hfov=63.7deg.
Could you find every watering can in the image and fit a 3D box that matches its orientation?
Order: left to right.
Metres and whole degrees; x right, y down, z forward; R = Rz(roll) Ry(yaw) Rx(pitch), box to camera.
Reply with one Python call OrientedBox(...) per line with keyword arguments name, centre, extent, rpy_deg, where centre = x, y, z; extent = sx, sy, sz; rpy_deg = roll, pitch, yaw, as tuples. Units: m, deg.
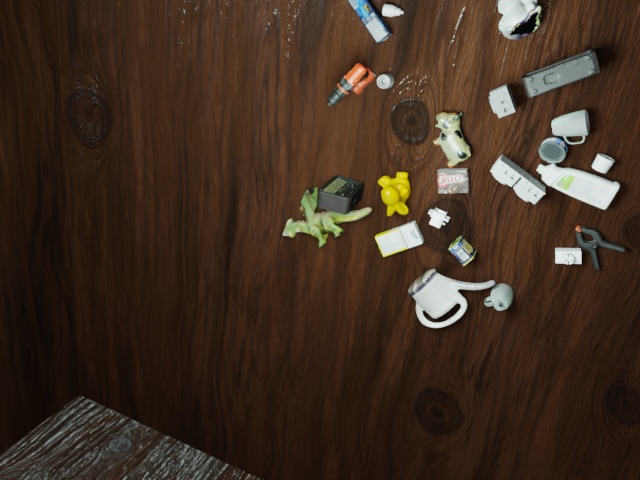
OrientedBox(name="watering can", centre=(0.493, 0.202, 2.018), extent=(0.342, 0.225, 0.105), rpy_deg=(-47, -6, 29))

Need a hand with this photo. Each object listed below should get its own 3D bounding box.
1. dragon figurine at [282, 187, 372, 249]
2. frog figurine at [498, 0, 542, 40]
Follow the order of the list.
OrientedBox(name="dragon figurine", centre=(0.007, -0.108, 2.143), extent=(0.405, 0.244, 0.123), rpy_deg=(-36, -8, 27))
OrientedBox(name="frog figurine", centre=(0.632, -0.735, 1.666), extent=(0.122, 0.163, 0.135), rpy_deg=(5, -43, -36))
